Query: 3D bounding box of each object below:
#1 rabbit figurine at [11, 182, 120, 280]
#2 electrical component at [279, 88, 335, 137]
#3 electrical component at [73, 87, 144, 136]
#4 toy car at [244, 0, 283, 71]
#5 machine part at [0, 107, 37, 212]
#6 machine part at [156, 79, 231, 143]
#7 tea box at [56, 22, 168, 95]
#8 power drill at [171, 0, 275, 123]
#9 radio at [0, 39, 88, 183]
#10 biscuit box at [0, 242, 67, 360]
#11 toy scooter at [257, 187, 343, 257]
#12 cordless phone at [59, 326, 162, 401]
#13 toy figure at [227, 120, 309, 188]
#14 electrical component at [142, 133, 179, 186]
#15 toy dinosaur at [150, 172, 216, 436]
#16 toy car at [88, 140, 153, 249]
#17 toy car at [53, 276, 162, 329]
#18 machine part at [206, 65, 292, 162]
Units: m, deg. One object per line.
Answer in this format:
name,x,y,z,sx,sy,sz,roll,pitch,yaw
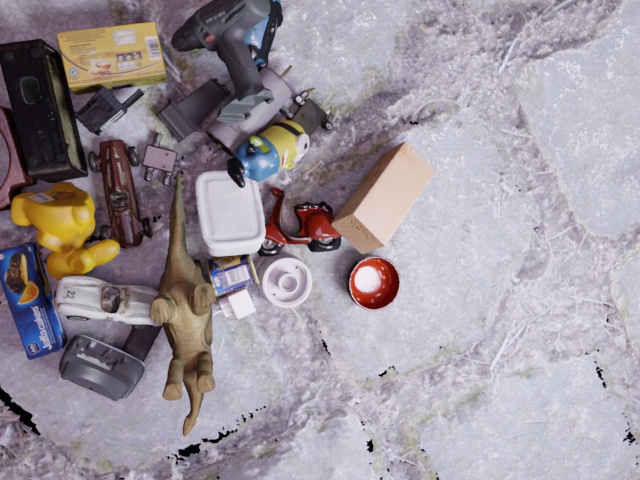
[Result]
rabbit figurine,-0.438,0.000,0.949,0.163,0.122,0.173,19,115,15
electrical component,-0.020,-0.250,1.068,0.078,0.045,0.102,-46,102,-8
electrical component,-0.378,-0.243,0.969,0.119,0.075,0.047,-44,103,-3
toy car,-0.137,-0.400,1.011,0.103,0.109,0.161,21,100,9
machine part,-0.610,-0.137,0.915,0.201,0.087,0.200,-16,97,-13
machine part,-0.236,-0.254,1.021,0.139,0.039,0.084,-39,96,-7
tea box,-0.370,-0.326,0.968,0.170,0.068,0.098,-10,95,-11
power drill,-0.166,-0.316,0.945,0.086,0.232,0.207,-3,78,-50
radio,-0.470,-0.217,0.919,0.073,0.131,0.229,-13,96,-10
biscuit box,-0.518,0.108,0.965,0.063,0.059,0.202,-17,97,-12
toy scooter,-0.044,-0.039,1.062,0.184,0.075,0.135,-3,83,-15
cordless phone,-0.383,0.192,1.004,0.146,0.089,0.184,29,75,-12
toy figure,-0.097,-0.168,1.011,0.180,0.082,0.089,-32,89,-32
electrical component,-0.301,-0.153,1.019,0.063,0.021,0.094,13,89,-14
toy dinosaur,-0.241,0.112,0.959,0.105,0.199,0.470,-1,94,-13
toy car,-0.370,-0.084,0.993,0.089,0.053,0.202,-8,97,-10
toy car,-0.368,0.112,0.959,0.201,0.056,0.073,16,58,-37
machine part,-0.135,-0.242,1.024,0.079,0.079,0.243,43,83,-12
